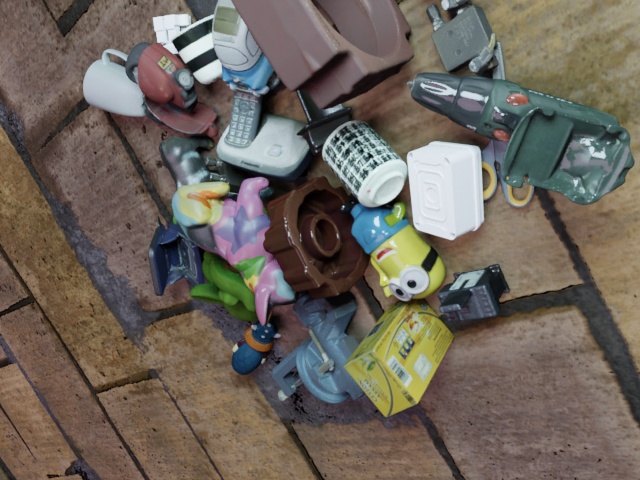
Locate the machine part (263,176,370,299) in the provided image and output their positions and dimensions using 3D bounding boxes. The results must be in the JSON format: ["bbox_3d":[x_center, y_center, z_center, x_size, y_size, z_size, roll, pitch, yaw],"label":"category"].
[{"bbox_3d":[-0.002,-0.002,0.781,0.056,0.179,0.179,-20,102,41],"label":"machine part"}]

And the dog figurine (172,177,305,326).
[{"bbox_3d":[-0.118,0.022,0.804,0.192,0.108,0.219,-7,82,-6],"label":"dog figurine"}]

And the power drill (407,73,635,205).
[{"bbox_3d":[0.205,-0.114,0.552,0.232,0.207,0.086,15,110,-1],"label":"power drill"}]

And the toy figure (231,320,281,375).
[{"bbox_3d":[-0.125,0.198,1.031,0.154,0.064,0.058,-57,41,33],"label":"toy figure"}]

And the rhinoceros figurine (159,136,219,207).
[{"bbox_3d":[-0.205,-0.085,0.904,0.073,0.112,0.190,-19,94,35],"label":"rhinoceros figurine"}]

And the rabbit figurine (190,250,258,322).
[{"bbox_3d":[-0.147,0.089,0.946,0.159,0.121,0.170,11,140,7],"label":"rabbit figurine"}]

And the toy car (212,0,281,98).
[{"bbox_3d":[-0.096,-0.281,0.716,0.109,0.103,0.161,24,99,27],"label":"toy car"}]

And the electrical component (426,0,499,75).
[{"bbox_3d":[0.167,-0.238,0.623,0.078,0.045,0.102,-16,93,40],"label":"electrical component"}]

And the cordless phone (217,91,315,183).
[{"bbox_3d":[-0.069,-0.187,0.791,0.147,0.089,0.184,18,108,25],"label":"cordless phone"}]

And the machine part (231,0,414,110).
[{"bbox_3d":[0.005,-0.262,0.620,0.087,0.201,0.201,-27,98,41],"label":"machine part"}]

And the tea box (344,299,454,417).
[{"bbox_3d":[0.119,0.161,0.784,0.098,0.169,0.068,51,128,2],"label":"tea box"}]

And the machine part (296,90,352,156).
[{"bbox_3d":[-0.005,-0.193,0.751,0.039,0.084,0.138,171,77,-83],"label":"machine part"}]

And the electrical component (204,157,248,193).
[{"bbox_3d":[-0.143,-0.107,0.882,0.021,0.094,0.063,-48,46,40],"label":"electrical component"}]

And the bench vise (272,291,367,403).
[{"bbox_3d":[-0.016,0.196,0.925,0.223,0.129,0.240,47,125,6],"label":"bench vise"}]

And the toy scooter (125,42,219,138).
[{"bbox_3d":[-0.224,-0.222,0.848,0.135,0.075,0.183,30,158,9],"label":"toy scooter"}]

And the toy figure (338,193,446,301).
[{"bbox_3d":[0.107,0.003,0.770,0.180,0.089,0.082,55,158,10],"label":"toy figure"}]

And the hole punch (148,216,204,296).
[{"bbox_3d":[-0.267,0.032,1.017,0.092,0.116,0.142,-6,123,-5],"label":"hole punch"}]

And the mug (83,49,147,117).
[{"bbox_3d":[-0.334,-0.264,0.920,0.107,0.081,0.109,23,121,8],"label":"mug"}]

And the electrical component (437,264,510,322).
[{"bbox_3d":[0.202,0.080,0.722,0.075,0.119,0.047,-18,103,35],"label":"electrical component"}]
